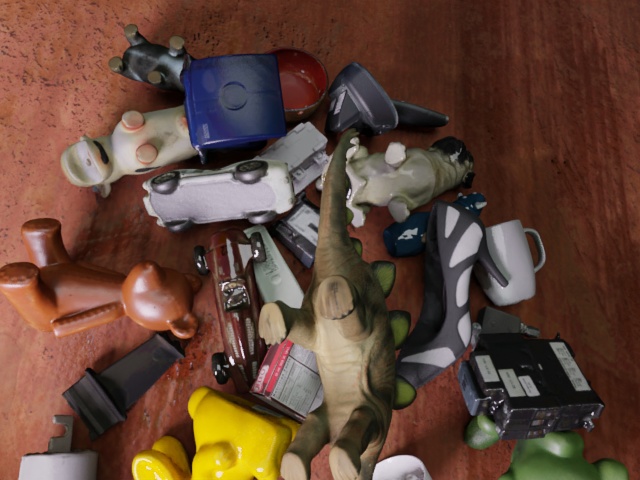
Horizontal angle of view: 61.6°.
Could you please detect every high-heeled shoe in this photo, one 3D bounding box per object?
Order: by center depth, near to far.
[{"bbox_3d":[0.128,0.071,0.671,0.249,0.086,0.145,-45,92,-10],"label":"high-heeled shoe"}]

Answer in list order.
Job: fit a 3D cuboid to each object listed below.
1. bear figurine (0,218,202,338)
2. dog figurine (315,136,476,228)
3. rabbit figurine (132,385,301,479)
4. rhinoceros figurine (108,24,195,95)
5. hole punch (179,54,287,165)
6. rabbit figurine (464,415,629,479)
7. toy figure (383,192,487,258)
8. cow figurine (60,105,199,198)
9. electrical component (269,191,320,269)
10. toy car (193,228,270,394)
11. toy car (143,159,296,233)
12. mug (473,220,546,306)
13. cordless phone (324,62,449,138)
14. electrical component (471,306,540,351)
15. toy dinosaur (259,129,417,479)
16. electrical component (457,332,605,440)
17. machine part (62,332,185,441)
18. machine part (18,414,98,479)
[{"bbox_3d":[-0.241,0.052,0.624,0.196,0.131,0.120,-1,40,-2],"label":"bear figurine"},{"bbox_3d":[0.110,-0.093,0.764,0.173,0.121,0.190,17,23,35],"label":"dog figurine"},{"bbox_3d":[-0.116,0.255,0.573,0.162,0.122,0.173,17,82,2],"label":"rabbit figurine"},{"bbox_3d":[-0.199,-0.229,0.752,0.190,0.112,0.073,22,83,13],"label":"rhinoceros figurine"},{"bbox_3d":[-0.106,-0.171,0.675,0.116,0.092,0.142,-9,93,-33],"label":"hole punch"},{"bbox_3d":[0.259,0.242,0.650,0.159,0.121,0.170,7,50,2],"label":"rabbit figurine"},{"bbox_3d":[0.163,-0.023,0.748,0.154,0.057,0.064,-21,52,-12],"label":"toy figure"},{"bbox_3d":[-0.239,-0.121,0.702,0.195,0.127,0.085,-27,96,-33],"label":"cow figurine"},{"bbox_3d":[-0.001,-0.002,0.721,0.119,0.047,0.075,36,68,6],"label":"electrical component"},{"bbox_3d":[-0.099,0.083,0.655,0.089,0.053,0.202,-10,78,0],"label":"toy car"},{"bbox_3d":[-0.130,-0.057,0.682,0.202,0.073,0.056,-5,29,15],"label":"toy car"},{"bbox_3d":[0.259,0.032,0.736,0.109,0.081,0.107,-11,81,-20],"label":"mug"},{"bbox_3d":[0.106,-0.182,0.758,0.184,0.147,0.088,9,96,-10],"label":"cordless phone"},{"bbox_3d":[0.239,0.130,0.708,0.102,0.045,0.078,25,69,1],"label":"electrical component"},{"bbox_3d":[0.028,0.089,0.586,0.105,0.198,0.471,-5,83,27],"label":"toy dinosaur"},{"bbox_3d":[0.231,0.164,0.617,0.134,0.058,0.115,-1,34,-3],"label":"electrical component"},{"bbox_3d":[-0.225,0.161,0.632,0.139,0.039,0.084,-36,73,-18],"label":"machine part"},{"bbox_3d":[-0.273,0.306,0.548,0.079,0.079,0.243,0,68,-9],"label":"machine part"}]
